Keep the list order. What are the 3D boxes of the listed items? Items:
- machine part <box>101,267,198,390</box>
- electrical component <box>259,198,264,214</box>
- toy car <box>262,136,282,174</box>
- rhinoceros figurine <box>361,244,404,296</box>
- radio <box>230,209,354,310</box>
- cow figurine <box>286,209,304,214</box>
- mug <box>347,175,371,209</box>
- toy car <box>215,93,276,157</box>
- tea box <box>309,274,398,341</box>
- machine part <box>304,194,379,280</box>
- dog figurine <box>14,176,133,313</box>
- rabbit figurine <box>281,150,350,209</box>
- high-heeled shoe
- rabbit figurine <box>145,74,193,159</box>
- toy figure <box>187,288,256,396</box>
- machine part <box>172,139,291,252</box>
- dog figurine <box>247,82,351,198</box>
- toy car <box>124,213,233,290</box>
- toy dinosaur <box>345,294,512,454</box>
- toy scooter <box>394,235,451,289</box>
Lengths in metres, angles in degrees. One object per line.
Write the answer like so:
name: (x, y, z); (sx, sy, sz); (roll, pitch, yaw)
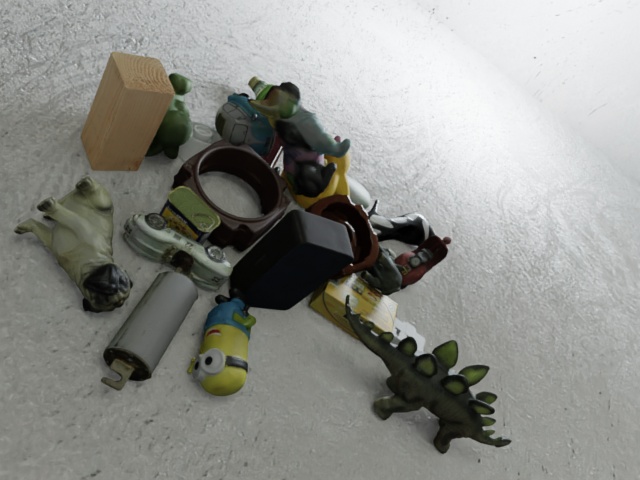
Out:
machine part: (-0.259, 0.130, 0.840); (0.079, 0.079, 0.243); (34, 40, -11)
electrical component: (-0.105, -0.088, 1.201); (0.063, 0.021, 0.094); (21, 45, -24)
toy car: (-0.120, -0.204, 1.266); (0.089, 0.053, 0.202); (19, 43, -1)
rhinoceros figurine: (0.138, 0.057, 1.184); (0.112, 0.073, 0.190); (35, 12, -12)
radio: (-0.054, 0.045, 0.967); (0.131, 0.229, 0.073); (14, 52, -36)
cow figurine: (-0.001, -0.004, 1.145); (0.167, 0.098, 0.068); (32, 67, -11)
mug: (0.077, -0.102, 1.319); (0.107, 0.081, 0.110); (20, 40, -39)
toy car: (-0.174, -0.253, 1.171); (0.103, 0.109, 0.162); (-17, 54, -45)
tea box: (0.071, 0.135, 1.114); (0.169, 0.068, 0.098); (37, 40, -9)
machine part: (0.037, -0.006, 1.085); (0.179, 0.056, 0.179); (17, 61, -34)
dog figurine: (-0.357, 0.008, 0.867); (0.190, 0.121, 0.172); (52, 42, -12)
rabbit figurine: (0.007, -0.148, 1.229); (0.122, 0.173, 0.162); (13, 44, -37)
high-heeled shoe: (0.199, -0.003, 1.340); (0.248, 0.086, 0.145); (31, 52, -16)
rabbit figurine: (-0.311, -0.234, 1.058); (0.121, 0.159, 0.170); (2, 37, -36)
toy figure: (-0.153, 0.168, 0.892); (0.089, 0.082, 0.180); (25, 40, -17)
machine part: (-0.175, -0.093, 1.082); (0.201, 0.087, 0.201); (43, 45, 1)
dog figurine: (-0.061, -0.209, 1.100); (0.219, 0.191, 0.108); (28, 12, -17)
toy car: (-0.249, 0.021, 0.945); (0.201, 0.073, 0.056); (30, 42, -16)
toy dinosaur: (0.198, 0.265, 1.005); (0.471, 0.198, 0.105); (34, 37, -13)
toy scooter: (0.246, 0.044, 1.286); (0.184, 0.135, 0.075); (-24, 75, -47)
